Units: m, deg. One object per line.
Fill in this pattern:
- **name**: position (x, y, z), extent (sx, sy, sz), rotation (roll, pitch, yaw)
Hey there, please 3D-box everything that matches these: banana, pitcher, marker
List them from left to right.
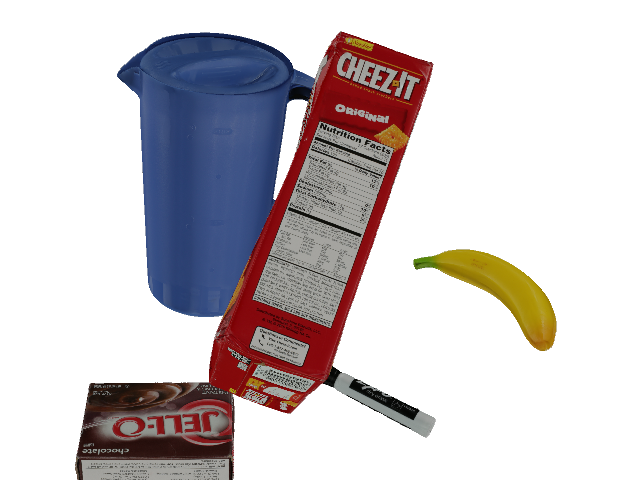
- **pitcher**: position (-0.089, -0.054, 0.964), extent (0.149, 0.243, 0.144), rotation (32, 40, 34)
- **marker**: position (0.043, 0.137, 0.936), extent (0.121, 0.020, 0.020), rotation (26, 8, 17)
- **banana**: position (0.178, 0.051, 1.061), extent (0.069, 0.037, 0.198), rotation (-33, 36, -18)

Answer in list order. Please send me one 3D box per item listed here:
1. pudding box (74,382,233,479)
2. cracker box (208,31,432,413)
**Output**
- **pudding box**: position (-0.121, 0.146, 0.796), extent (0.113, 0.039, 0.090), rotation (-2, 27, -4)
- **cracker box**: position (-0.005, -0.005, 0.701), extent (0.072, 0.213, 0.164), rotation (20, -17, -2)
